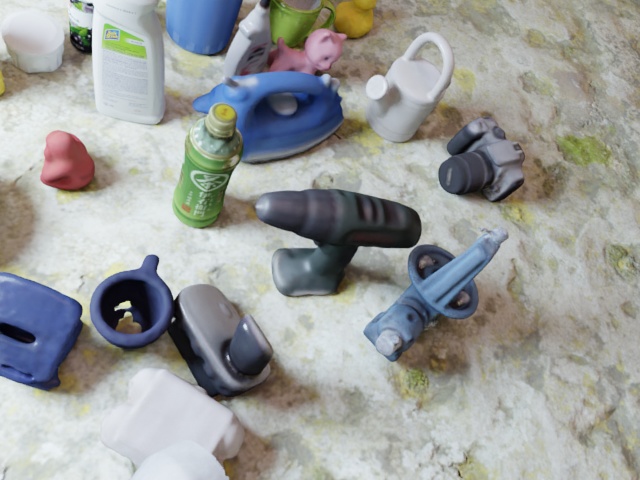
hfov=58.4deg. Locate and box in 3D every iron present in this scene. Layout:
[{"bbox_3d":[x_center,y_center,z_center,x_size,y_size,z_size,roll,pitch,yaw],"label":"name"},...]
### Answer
[{"bbox_3d":[-0.053,-0.211,0.876,0.259,0.141,0.118,-14,70,-27],"label":"iron"}]

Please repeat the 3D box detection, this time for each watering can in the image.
[{"bbox_3d":[0.152,-0.254,0.948,0.101,0.194,0.173,43,57,4],"label":"watering can"}]

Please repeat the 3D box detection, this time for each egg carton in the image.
[{"bbox_3d":[-0.165,0.218,0.655,0.150,0.069,0.107,33,57,-3],"label":"egg carton"}]

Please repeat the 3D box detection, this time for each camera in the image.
[{"bbox_3d":[0.272,-0.140,0.992,0.137,0.100,0.143,-15,71,-27],"label":"camera"}]

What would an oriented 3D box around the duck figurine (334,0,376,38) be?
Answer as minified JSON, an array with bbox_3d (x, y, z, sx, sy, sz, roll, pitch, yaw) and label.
[{"bbox_3d":[0.074,-0.440,1.077,0.077,0.086,0.105,38,57,0],"label":"duck figurine"}]

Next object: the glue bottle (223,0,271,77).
[{"bbox_3d":[-0.102,-0.322,0.895,0.037,0.173,0.078,47,58,7],"label":"glue bottle"}]

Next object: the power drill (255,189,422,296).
[{"bbox_3d":[0.007,0.003,0.750,0.230,0.208,0.075,-1,65,-22],"label":"power drill"}]

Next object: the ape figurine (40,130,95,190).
[{"bbox_3d":[-0.332,-0.110,0.743,0.076,0.092,0.078,33,57,-3],"label":"ape figurine"}]

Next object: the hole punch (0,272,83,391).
[{"bbox_3d":[-0.327,0.103,0.636,0.109,0.091,0.101,24,58,-8],"label":"hole punch"}]

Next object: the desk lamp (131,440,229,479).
[{"bbox_3d":[-0.187,0.286,0.525,0.204,0.213,0.118,-22,74,-29],"label":"desk lamp"}]

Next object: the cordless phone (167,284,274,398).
[{"bbox_3d":[-0.106,0.101,0.669,0.094,0.185,0.147,-32,79,-31],"label":"cordless phone"}]

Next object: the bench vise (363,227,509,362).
[{"bbox_3d":[0.164,0.077,0.767,0.121,0.219,0.207,30,57,-4],"label":"bench vise"}]

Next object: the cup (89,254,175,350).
[{"bbox_3d":[-0.222,0.082,0.687,0.092,0.095,0.118,18,59,-12],"label":"cup"}]

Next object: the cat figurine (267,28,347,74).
[{"bbox_3d":[-0.019,-0.314,0.957,0.128,0.117,0.067,0,64,-22],"label":"cat figurine"}]
